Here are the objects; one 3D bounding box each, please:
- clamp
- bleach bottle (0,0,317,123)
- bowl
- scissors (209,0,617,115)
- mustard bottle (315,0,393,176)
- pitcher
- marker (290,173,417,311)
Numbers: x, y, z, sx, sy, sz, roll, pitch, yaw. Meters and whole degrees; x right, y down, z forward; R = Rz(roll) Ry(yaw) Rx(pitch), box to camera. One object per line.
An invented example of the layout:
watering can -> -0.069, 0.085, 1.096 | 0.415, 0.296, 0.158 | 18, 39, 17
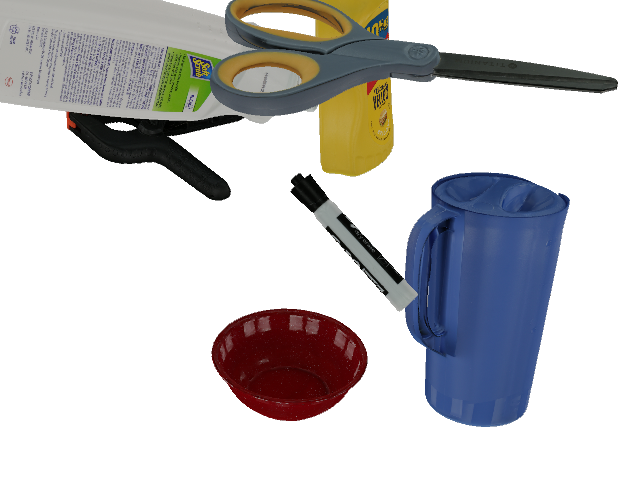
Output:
clamp -> -0.150, -0.107, 1.011 | 0.171, 0.120, 0.039 | 20, -43, 0
bleach bottle -> -0.124, -0.126, 0.778 | 0.250, 0.068, 0.103 | 10, -44, -14
bowl -> -0.033, 0.138, 1.115 | 0.162, 0.055, 0.162 | 2, 31, -2
scissors -> 0.033, -0.078, 0.523 | 0.202, 0.016, 0.096 | 21, 52, 20
mustard bottle -> 0.029, -0.159, 0.924 | 0.058, 0.192, 0.096 | 11, 32, 24
pitcher -> 0.159, 0.062, 1.071 | 0.149, 0.243, 0.145 | 6, 21, 7
marker -> 0.022, 0.000, 0.756 | 0.020, 0.121, 0.020 | -42, -3, -2
